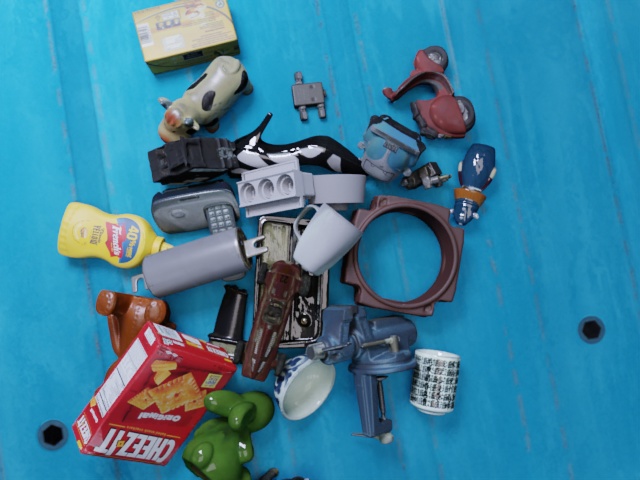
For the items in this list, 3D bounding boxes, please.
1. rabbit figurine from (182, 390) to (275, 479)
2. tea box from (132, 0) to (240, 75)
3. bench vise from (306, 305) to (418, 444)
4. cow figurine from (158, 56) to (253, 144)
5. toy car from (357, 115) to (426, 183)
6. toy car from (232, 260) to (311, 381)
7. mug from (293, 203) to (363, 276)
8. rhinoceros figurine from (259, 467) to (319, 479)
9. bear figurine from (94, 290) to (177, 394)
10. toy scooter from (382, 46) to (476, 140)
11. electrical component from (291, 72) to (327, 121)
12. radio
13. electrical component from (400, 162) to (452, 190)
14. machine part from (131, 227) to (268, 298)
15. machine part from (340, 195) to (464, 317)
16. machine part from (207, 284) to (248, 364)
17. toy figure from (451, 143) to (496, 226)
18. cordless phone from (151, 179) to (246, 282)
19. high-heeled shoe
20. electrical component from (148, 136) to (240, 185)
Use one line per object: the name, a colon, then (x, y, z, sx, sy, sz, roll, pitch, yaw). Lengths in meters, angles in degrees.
rabbit figurine: (-0.149, 0.314, 0.901, 0.121, 0.158, 0.170, 21, 52, 30)
tea box: (-0.239, -0.373, 0.972, 0.170, 0.068, 0.098, -14, 88, -5)
bench vise: (0.081, 0.225, 0.902, 0.223, 0.129, 0.240, -3, 86, -46)
cow figurine: (-0.204, -0.239, 0.937, 0.085, 0.127, 0.195, 41, 83, 3)
toy car: (0.118, -0.157, 0.949, 0.109, 0.162, 0.103, 31, 109, -1)
toy car: (-0.080, 0.131, 0.883, 0.089, 0.053, 0.202, 19, 83, -5)
mug: (-0.002, -0.003, 0.889, 0.110, 0.080, 0.107, 37, 91, 18)
rhinoceros figurine: (-0.085, 0.440, 0.907, 0.190, 0.112, 0.073, -13, 85, 4)
bear figurine: (-0.321, 0.190, 0.903, 0.120, 0.132, 0.195, 14, 80, 1)
toy scooter: (0.194, -0.256, 0.987, 0.135, 0.075, 0.184, -23, 85, -5)
electrical component: (-0.020, -0.269, 1.001, 0.063, 0.021, 0.094, -9, 86, -4)
radio: (-0.049, 0.076, 0.950, 0.131, 0.073, 0.229, 3, 86, -3)
electrical component: (0.194, -0.111, 0.970, 0.078, 0.102, 0.045, -31, 84, 20)
machine part: (-0.204, 0.037, 0.901, 0.243, 0.079, 0.079, -17, 87, 6)
machine part: (0.145, 0.029, 0.960, 0.201, 0.087, 0.201, 11, 85, -4)
machine part: (-0.159, 0.149, 0.959, 0.084, 0.039, 0.138, 7, 88, 5)
toy figure: (0.283, -0.099, 0.990, 0.057, 0.064, 0.154, 16, 90, -39)
cordless phone: (-0.208, -0.008, 0.952, 0.147, 0.089, 0.184, -11, 106, -4)
high-heeled shoe: (-0.042, -0.129, 0.976, 0.248, 0.086, 0.145, 26, 116, -16)
electrical component: (-0.225, -0.134, 0.925, 0.134, 0.115, 0.058, -12, 85, 40)
